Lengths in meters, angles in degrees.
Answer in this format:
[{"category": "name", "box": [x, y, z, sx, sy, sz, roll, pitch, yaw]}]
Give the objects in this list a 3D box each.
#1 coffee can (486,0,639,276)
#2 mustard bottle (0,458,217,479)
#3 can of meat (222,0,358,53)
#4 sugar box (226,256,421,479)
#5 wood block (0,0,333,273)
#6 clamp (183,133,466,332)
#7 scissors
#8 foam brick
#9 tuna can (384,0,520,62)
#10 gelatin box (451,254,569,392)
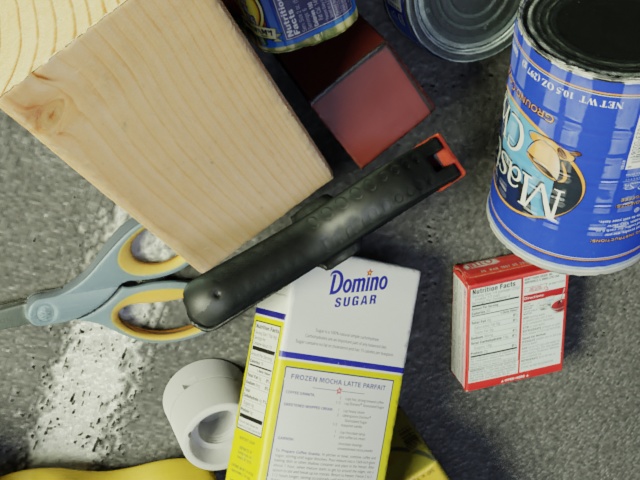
[{"category": "coffee can", "box": [0.153, -0.064, 0.602, 0.102, 0.103, 0.140, -13, 136, -13]}, {"category": "mustard bottle", "box": [-0.161, 0.186, 0.665, 0.191, 0.058, 0.096, 1, 121, -21]}, {"category": "can of meat", "box": [-0.028, -0.146, 0.515, 0.057, 0.102, 0.084, -26, 124, -8]}, {"category": "sugar box", "box": [0.000, 0.095, 0.644, 0.093, 0.048, 0.176, 13, 84, -32]}, {"category": "wood block", "box": [-0.077, -0.073, 0.485, 0.091, 0.090, 0.206, -36, 155, 2]}, {"category": "clamp", "box": [-0.004, 0.001, 0.569, 0.171, 0.120, 0.039, -29, 93, -17]}, {"category": "scissors", "box": [-0.148, 0.022, 0.609, 0.201, 0.016, 0.096, 4, 114, -22]}, {"category": "foam brick", "box": [0.017, -0.086, 0.576, 0.051, 0.078, 0.053, -39, 122, 6]}, {"category": "tuna can", "box": [0.080, -0.143, 0.594, 0.086, 0.034, 0.086, -9, 119, -16]}, {"category": "gelatin box", "box": [0.126, 0.053, 0.717, 0.073, 0.030, 0.089, -11, 120, -13]}]
